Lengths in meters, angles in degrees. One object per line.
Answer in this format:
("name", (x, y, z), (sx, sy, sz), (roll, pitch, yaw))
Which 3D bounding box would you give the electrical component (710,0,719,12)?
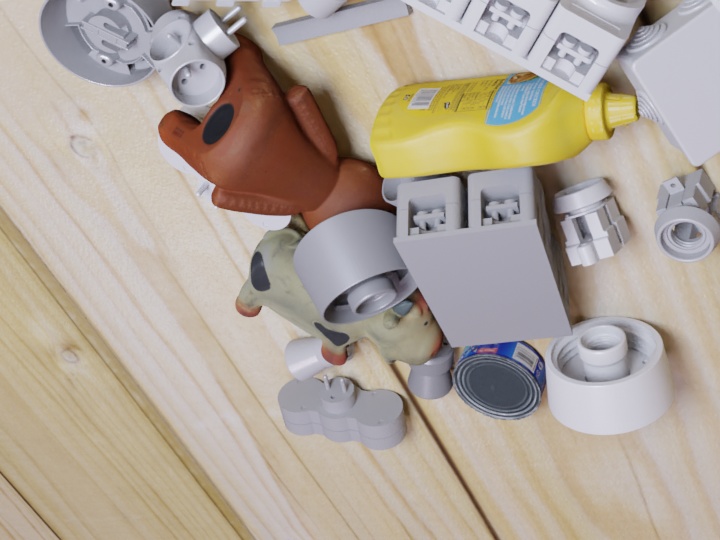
("electrical component", (0.246, -0.195, 0.640), (0.186, 0.105, 0.060), (44, 134, -16))

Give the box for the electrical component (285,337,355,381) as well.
("electrical component", (-0.038, 0.083, 1.086), (0.065, 0.044, 0.044), (-22, 117, 34))

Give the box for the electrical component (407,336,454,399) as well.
("electrical component", (0.068, 0.090, 1.035), (0.045, 0.045, 0.055), (13, 133, 17))

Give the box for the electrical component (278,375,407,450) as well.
("electrical component", (-0.021, 0.136, 1.117), (0.138, 0.052, 0.073), (7, 132, 22))

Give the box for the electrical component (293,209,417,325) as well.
("electrical component", (0.000, 0.000, 0.886), (0.099, 0.099, 0.064), (-49, 58, 46))

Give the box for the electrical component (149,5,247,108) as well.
("electrical component", (-0.122, -0.178, 0.843), (0.079, 0.077, 0.044), (-36, 136, 12))

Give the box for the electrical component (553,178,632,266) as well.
("electrical component", (0.182, -0.040, 0.849), (0.048, 0.066, 0.055), (-16, 101, 37))

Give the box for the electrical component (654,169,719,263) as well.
("electrical component", (0.251, -0.039, 0.816), (0.048, 0.055, 0.066), (-23, 116, 40))

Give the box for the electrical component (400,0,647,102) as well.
("electrical component", (0.111, -0.193, 0.722), (0.150, 0.089, 0.061), (29, 136, 1))

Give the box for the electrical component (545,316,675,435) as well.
("electrical component", (0.209, 0.082, 0.914), (0.108, 0.108, 0.060), (0, 123, 27))

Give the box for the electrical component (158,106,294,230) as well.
("electrical component", (-0.120, -0.081, 0.953), (0.138, 0.073, 0.052), (35, 136, -6))

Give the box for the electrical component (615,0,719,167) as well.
("electrical component", (0.232, -0.133, 0.720), (0.100, 0.048, 0.099), (-36, 111, 8))

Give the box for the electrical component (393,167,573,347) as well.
("electrical component", (0.104, -0.008, 0.865), (0.105, 0.060, 0.186), (-7, 150, 16))

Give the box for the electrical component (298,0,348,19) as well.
("electrical component", (-0.018, -0.217, 0.802), (0.044, 0.044, 0.065), (44, 139, -15))

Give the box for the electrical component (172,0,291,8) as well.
("electrical component", (-0.109, -0.235, 0.810), (0.121, 0.078, 0.063), (6, 161, 22))

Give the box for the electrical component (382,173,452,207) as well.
("electrical component", (0.063, -0.060, 0.886), (0.081, 0.043, 0.043), (23, 142, -31))

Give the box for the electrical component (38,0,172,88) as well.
("electrical component", (-0.206, -0.202, 0.894), (0.099, 0.064, 0.099), (14, 134, 15))
